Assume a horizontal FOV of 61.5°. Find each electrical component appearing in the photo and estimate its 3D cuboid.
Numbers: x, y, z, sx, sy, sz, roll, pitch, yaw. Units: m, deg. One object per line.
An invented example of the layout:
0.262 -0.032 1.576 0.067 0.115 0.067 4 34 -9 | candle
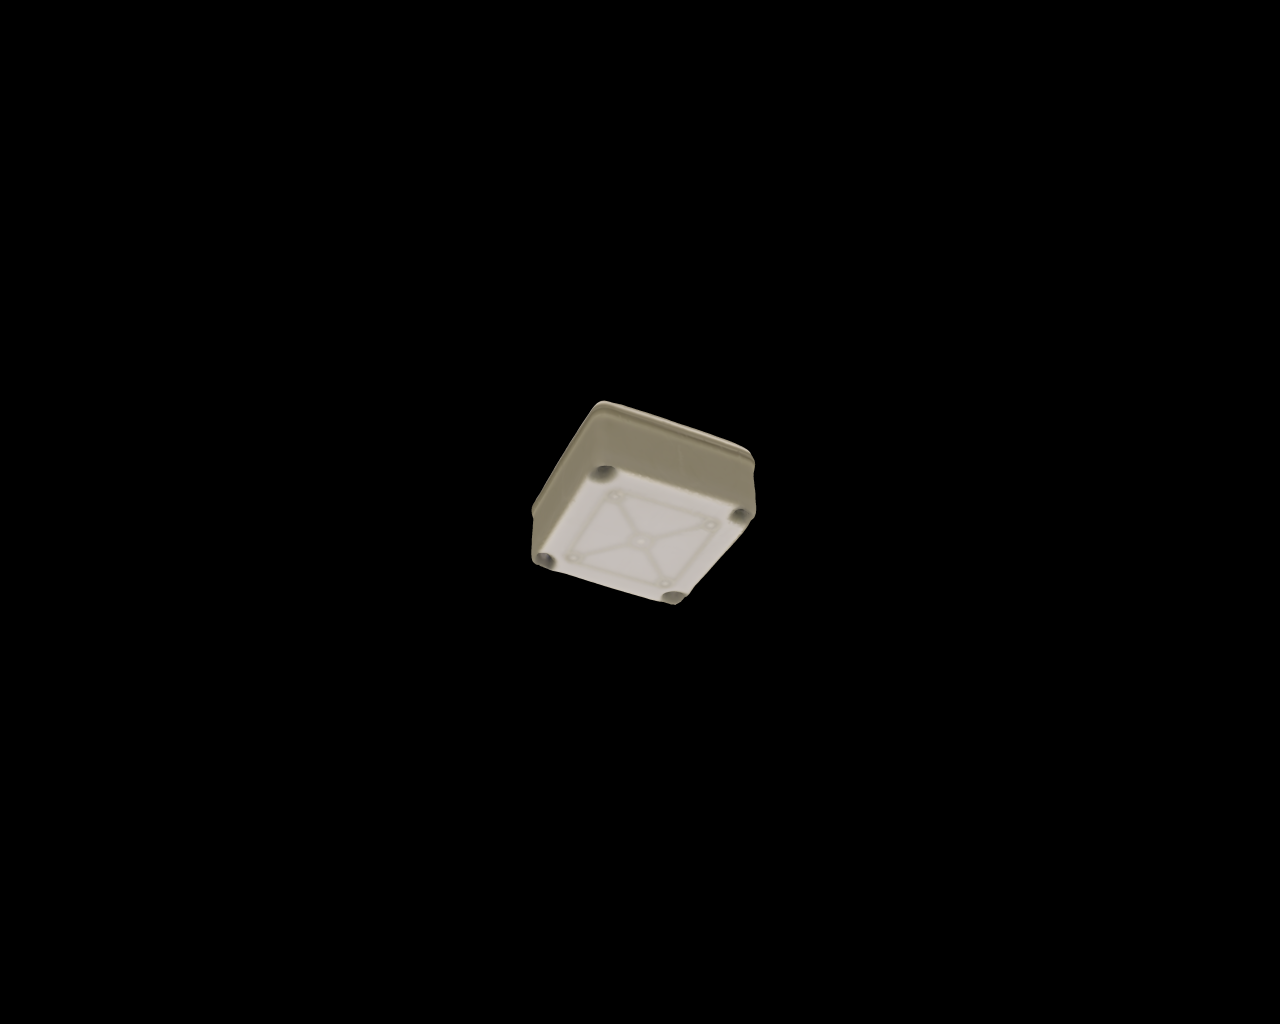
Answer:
0.001 -0.003 0.650 0.109 0.056 0.108 18 -44 -19 | electrical component
